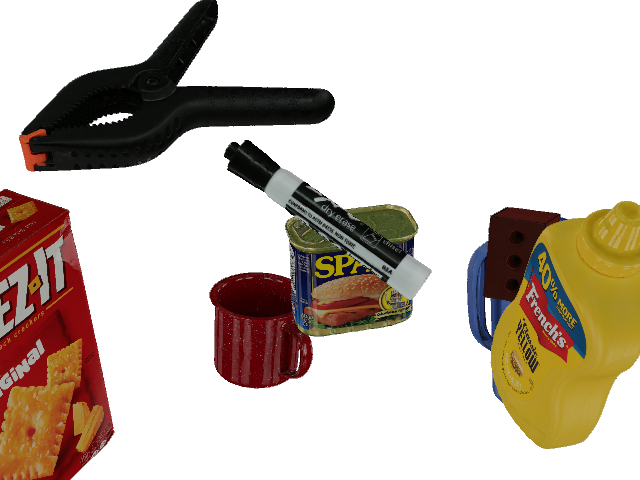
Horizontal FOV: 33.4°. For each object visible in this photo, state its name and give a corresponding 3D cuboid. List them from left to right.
[{"bbox_3d":[-0.229,0.098,0.740,0.072,0.214,0.164,15,37,25],"label":"cracker box"},{"bbox_3d":[-0.106,-0.095,0.748,0.209,0.036,0.165,-33,52,-30],"label":"clamp"},{"bbox_3d":[-0.051,0.091,1.014,0.117,0.081,0.093,24,32,36],"label":"mug"},{"bbox_3d":[0.002,-0.012,0.539,0.121,0.020,0.020,35,4,6],"label":"marker"},{"bbox_3d":[0.025,0.025,0.853,0.102,0.084,0.057,-7,30,-10],"label":"can of meat"},{"bbox_3d":[0.181,0.014,0.960,0.053,0.078,0.051,9,16,25],"label":"foam brick"},{"bbox_3d":[0.272,0.096,1.382,0.149,0.243,0.144,5,19,16],"label":"pitcher"},{"bbox_3d":[0.157,0.043,0.649,0.058,0.096,0.192,-6,-36,-13],"label":"mustard bottle"}]
